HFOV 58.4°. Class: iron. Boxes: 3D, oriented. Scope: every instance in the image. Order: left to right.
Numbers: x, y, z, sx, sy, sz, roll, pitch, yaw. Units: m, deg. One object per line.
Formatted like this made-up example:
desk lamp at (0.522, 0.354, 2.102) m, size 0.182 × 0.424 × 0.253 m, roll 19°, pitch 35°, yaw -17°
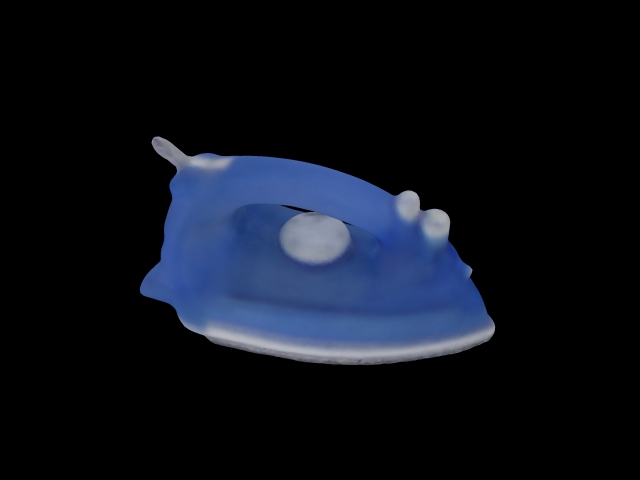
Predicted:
iron at (0.004, 0.001, 0.400) m, size 0.258 × 0.141 × 0.118 m, roll 9°, pitch 46°, yaw 9°
